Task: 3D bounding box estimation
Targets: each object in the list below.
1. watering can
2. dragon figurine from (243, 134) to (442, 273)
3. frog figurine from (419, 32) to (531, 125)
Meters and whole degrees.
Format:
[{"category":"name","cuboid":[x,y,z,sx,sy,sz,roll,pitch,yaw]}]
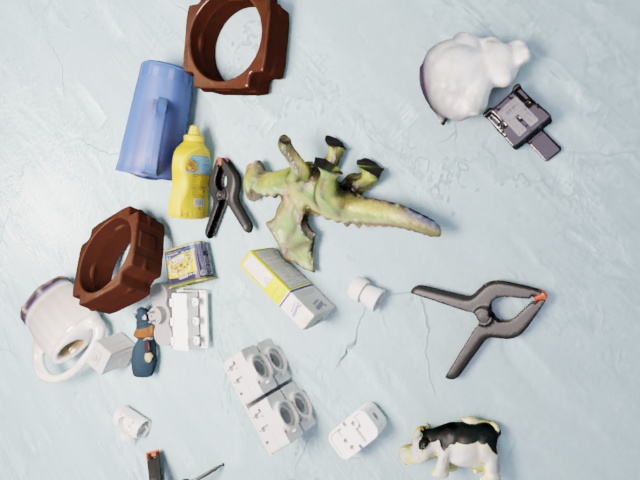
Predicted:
[{"category":"watering can","cuboid":[-0.579,0.171,1.226,0.227,0.103,0.347,41,94,21]},{"category":"dragon figurine","cuboid":[0.003,-0.048,0.953,0.414,0.123,0.238,40,125,22]},{"category":"frog figurine","cuboid":[0.243,-0.261,0.806,0.158,0.121,0.139,-11,67,37]}]
